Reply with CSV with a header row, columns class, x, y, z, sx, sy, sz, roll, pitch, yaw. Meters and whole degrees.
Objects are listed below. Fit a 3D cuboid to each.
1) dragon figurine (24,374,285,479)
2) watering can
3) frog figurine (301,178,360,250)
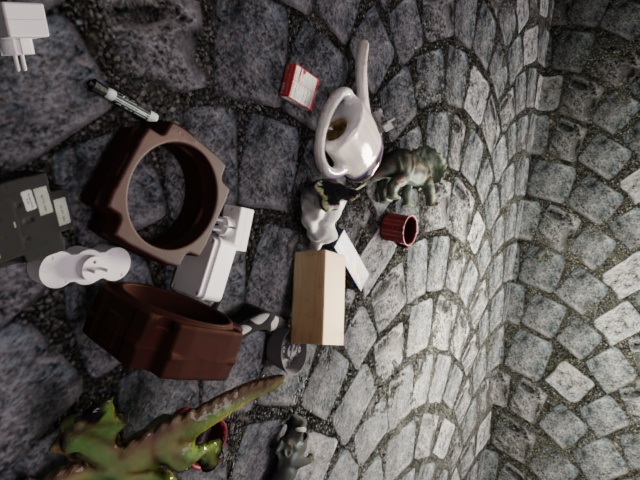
class,x,y,z,sx,sy,sz,roll,pitch,yaw
dragon figurine,-0.267,0.293,0.765,0.410,0.124,0.239,-39,-36,2
watering can,0.087,-0.287,1.234,0.104,0.353,0.220,9,-23,35
frog figurine,0.004,-0.060,1.200,0.123,0.156,0.140,33,43,5
